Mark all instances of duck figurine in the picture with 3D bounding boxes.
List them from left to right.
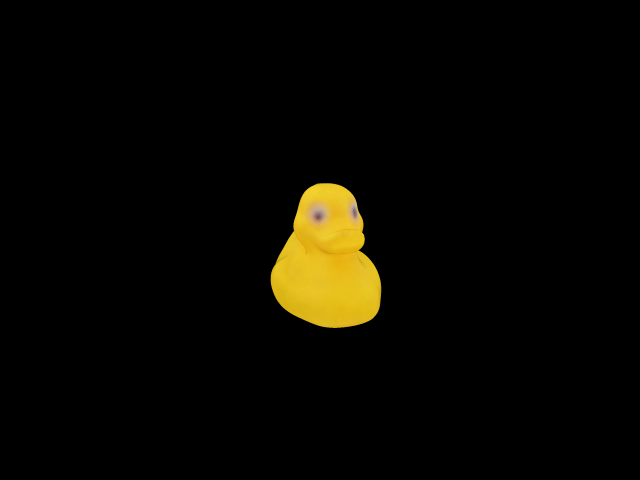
[{"bbox_3d":[0.004,0.001,0.400,0.078,0.086,0.104,-7,21,-18],"label":"duck figurine"}]
